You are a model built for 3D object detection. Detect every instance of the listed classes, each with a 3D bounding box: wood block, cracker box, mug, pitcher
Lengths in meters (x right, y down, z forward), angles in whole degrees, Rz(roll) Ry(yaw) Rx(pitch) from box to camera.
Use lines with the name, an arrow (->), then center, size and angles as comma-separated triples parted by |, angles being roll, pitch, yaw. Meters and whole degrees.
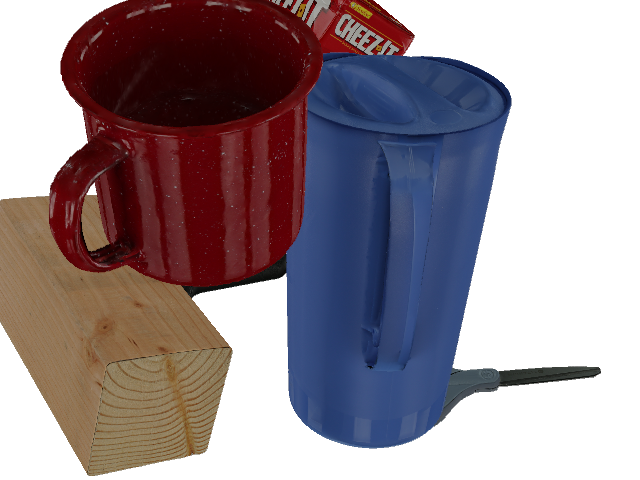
wood block -> -0.155, 0.056, 0.748 | 0.090, 0.091, 0.206 | -4, 32, -35
cracker box -> -0.039, -0.112, 0.840 | 0.072, 0.214, 0.164 | 27, 16, -29
mug -> -0.053, -0.030, 0.399 | 0.093, 0.081, 0.117 | 26, 49, 24
pitcher -> 0.038, 0.015, 0.670 | 0.145, 0.243, 0.149 | 26, 37, 34

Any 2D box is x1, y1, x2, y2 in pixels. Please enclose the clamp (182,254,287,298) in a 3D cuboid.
clamp -> -0.153, 0.030, 0.992 | 0.165, 0.036, 0.209 | 25, 36, 30

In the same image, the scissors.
scissors -> 0.127, 0.125, 0.862 | 0.202, 0.016, 0.096 | 4, 34, 7
